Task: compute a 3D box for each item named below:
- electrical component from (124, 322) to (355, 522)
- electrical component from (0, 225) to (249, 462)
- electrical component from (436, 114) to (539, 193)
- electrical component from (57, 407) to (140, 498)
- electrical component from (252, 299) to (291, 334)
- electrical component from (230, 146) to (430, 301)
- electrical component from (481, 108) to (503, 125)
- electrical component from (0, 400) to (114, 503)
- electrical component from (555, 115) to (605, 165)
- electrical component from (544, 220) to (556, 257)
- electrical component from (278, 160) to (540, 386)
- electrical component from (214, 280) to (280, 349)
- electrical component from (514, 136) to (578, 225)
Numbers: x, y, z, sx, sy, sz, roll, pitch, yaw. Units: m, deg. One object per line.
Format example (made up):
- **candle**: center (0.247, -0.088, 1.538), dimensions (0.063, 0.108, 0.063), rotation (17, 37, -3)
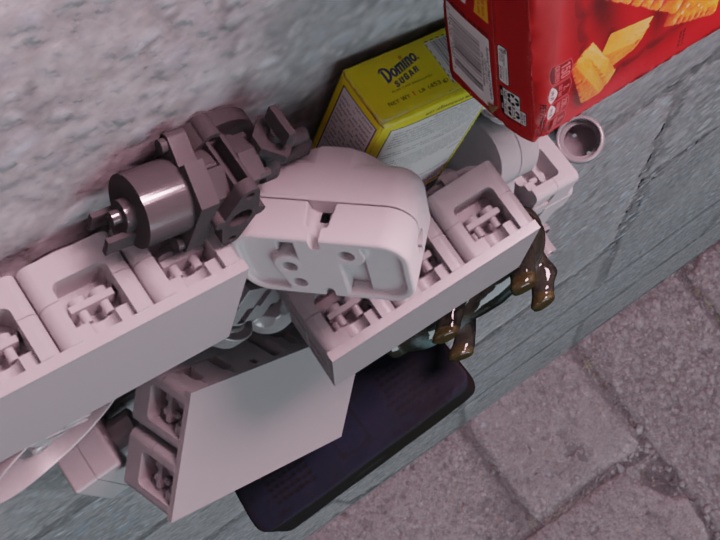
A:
- **electrical component**: center (-0.086, 0.097, 0.807), dimensions (0.186, 0.060, 0.105), rotation (-18, 128, -49)
- **electrical component**: center (-0.141, 0.027, 0.552), dimensions (0.150, 0.061, 0.089), rotation (-29, 164, -25)
- **electrical component**: center (0.069, -0.057, 0.779), dimensions (0.074, 0.052, 0.138), rotation (-27, 163, -29)
- **electrical component**: center (-0.180, 0.129, 0.808), dimensions (0.076, 0.047, 0.083), rotation (-35, 165, -5)
- **electrical component**: center (-0.065, 0.024, 0.750), dimensions (0.043, 0.043, 0.062), rotation (-34, 167, -6)
- **electrical component**: center (-0.013, -0.025, 0.568), dimensions (0.053, 0.095, 0.059), rotation (73, 26, -56)
- **electrical component**: center (0.094, -0.112, 0.705), dimensions (0.061, 0.035, 0.035), rotation (-14, 154, -50)
- **electrical component**: center (-0.184, 0.083, 0.623), dimensions (0.099, 0.064, 0.099), rotation (-33, 165, -10)
- **electrical component**: center (0.188, -0.109, 0.916), dimensions (0.040, 0.040, 0.046), rotation (-39, 171, 11)
- **electrical component**: center (0.162, -0.038, 1.026), dimensions (0.048, 0.062, 0.048), rotation (-33, 165, -10)
- **electrical component**: center (0.029, 0.001, 0.681), dimensions (0.150, 0.061, 0.089), rotation (-32, 167, -9)
- **electrical component**: center (-0.082, 0.017, 0.689), dimensions (0.055, 0.048, 0.066), rotation (-52, 159, 26)
- **electrical component**: center (0.141, -0.068, 0.913), dimensions (0.056, 0.050, 0.089), rotation (-29, 164, -25)
